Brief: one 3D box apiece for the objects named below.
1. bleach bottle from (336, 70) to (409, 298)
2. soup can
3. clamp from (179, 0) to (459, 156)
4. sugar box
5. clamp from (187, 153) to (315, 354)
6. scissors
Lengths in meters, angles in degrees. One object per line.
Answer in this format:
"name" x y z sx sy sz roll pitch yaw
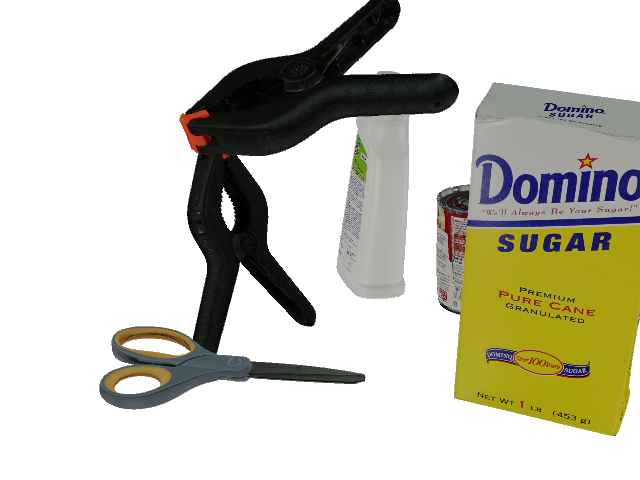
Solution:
"bleach bottle" 0.068 -0.066 1.226 0.068 0.251 0.103 -2 23 -18
"soup can" 0.139 0.009 0.959 0.068 0.102 0.068 -3 23 1
"clamp" -0.001 -0.092 0.672 0.171 0.039 0.120 -29 39 -7
"sugar box" 0.122 0.012 0.550 0.093 0.176 0.048 10 35 19
"clamp" -0.073 0.009 1.021 0.036 0.210 0.164 -8 1 40
"scissors" -0.077 0.105 0.796 0.202 0.016 0.096 12 36 22
